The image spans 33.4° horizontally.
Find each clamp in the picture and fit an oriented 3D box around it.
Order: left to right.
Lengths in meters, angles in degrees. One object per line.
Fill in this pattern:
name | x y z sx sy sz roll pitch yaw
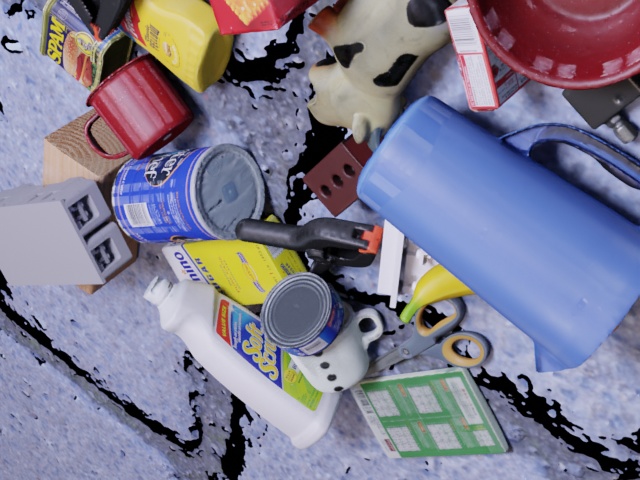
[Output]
clamp | -0.228 -0.283 0.999 0.165 0.036 0.210 27 143 17
clamp | -0.007 0.001 1.084 0.120 0.039 0.172 21 160 -28

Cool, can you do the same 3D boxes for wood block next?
wood block | -0.274 -0.045 1.292 0.090 0.090 0.206 34 137 16

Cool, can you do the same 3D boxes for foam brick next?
foam brick | 0.031 -0.068 1.036 0.053 0.051 0.078 49 140 0

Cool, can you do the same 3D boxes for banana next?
banana | 0.173 0.047 0.978 0.198 0.037 0.069 1 81 9

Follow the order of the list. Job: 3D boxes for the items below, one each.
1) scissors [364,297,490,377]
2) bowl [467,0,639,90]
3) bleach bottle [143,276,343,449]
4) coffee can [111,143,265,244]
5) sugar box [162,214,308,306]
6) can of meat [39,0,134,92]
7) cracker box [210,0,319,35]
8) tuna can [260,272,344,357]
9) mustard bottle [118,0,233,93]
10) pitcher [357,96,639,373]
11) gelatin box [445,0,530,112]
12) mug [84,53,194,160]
scissors | 0.113 0.126 1.142 0.096 0.016 0.202 41 139 9
bowl | 0.191 -0.194 0.780 0.162 0.055 0.162 13 126 18
bleach bottle | -0.092 0.128 1.209 0.250 0.102 0.068 36 135 -13
coffee can | -0.144 -0.048 1.166 0.141 0.102 0.103 -3 119 43
sugar box | -0.099 0.029 1.230 0.177 0.048 0.093 -11 114 44
can of meat | -0.253 -0.216 1.161 0.084 0.057 0.102 40 147 6
cracker box | -0.041 -0.292 0.839 0.072 0.164 0.213 4 123 37
tuna can | -0.018 0.079 1.127 0.086 0.086 0.033 11 162 35
mustard bottle | -0.176 -0.237 1.079 0.192 0.058 0.096 39 153 12
pitcher | 0.161 -0.021 0.893 0.243 0.149 0.145 37 149 7
gelatin box | 0.139 -0.158 0.854 0.030 0.073 0.089 4 124 41
mug | -0.198 -0.132 1.139 0.081 0.117 0.093 53 -176 -1
